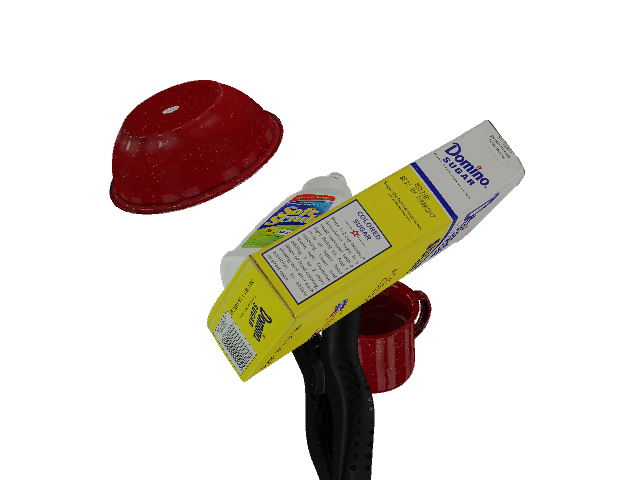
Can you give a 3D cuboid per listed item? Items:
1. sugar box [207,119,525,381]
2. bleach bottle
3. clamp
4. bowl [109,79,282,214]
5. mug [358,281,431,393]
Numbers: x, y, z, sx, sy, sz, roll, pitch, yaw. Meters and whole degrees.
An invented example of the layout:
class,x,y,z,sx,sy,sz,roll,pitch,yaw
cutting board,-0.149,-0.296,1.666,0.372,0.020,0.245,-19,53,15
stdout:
class,x,y,z,sx,sy,sz,roll,pitch,yaw
sugar box,0.026,0.005,0.583,0.176,0.048,0.093,-28,-13,-30
bleach bottle,-0.029,-0.015,1.334,0.103,0.068,0.250,7,34,19
clamp,0.012,0.097,0.804,0.036,0.210,0.165,2,-36,-19
bowl,-0.116,-0.090,0.908,0.162,0.055,0.162,-16,32,10
mug,0.061,0.090,1.052,0.117,0.081,0.093,-27,42,-26
